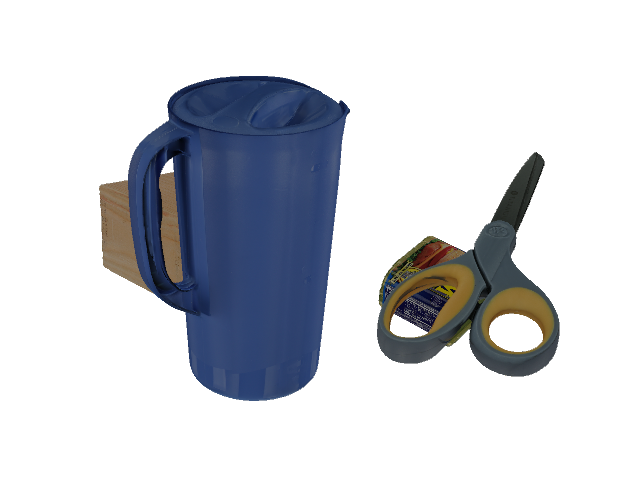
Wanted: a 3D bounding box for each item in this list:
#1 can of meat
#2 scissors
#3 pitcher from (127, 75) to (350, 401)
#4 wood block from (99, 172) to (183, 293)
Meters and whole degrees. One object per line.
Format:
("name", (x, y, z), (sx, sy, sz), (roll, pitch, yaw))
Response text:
("can of meat", (0.120, 0.047, 1.068), (0.084, 0.057, 0.101), (28, 44, 29))
("scissors", (0.107, 0.010, 0.565), (0.096, 0.016, 0.201), (23, 43, 31))
("pitcher", (-0.060, 0.003, 0.834), (0.149, 0.243, 0.145), (5, 26, 5))
("wood block", (-0.117, 0.003, 0.998), (0.090, 0.090, 0.206), (-13, 21, -37))
